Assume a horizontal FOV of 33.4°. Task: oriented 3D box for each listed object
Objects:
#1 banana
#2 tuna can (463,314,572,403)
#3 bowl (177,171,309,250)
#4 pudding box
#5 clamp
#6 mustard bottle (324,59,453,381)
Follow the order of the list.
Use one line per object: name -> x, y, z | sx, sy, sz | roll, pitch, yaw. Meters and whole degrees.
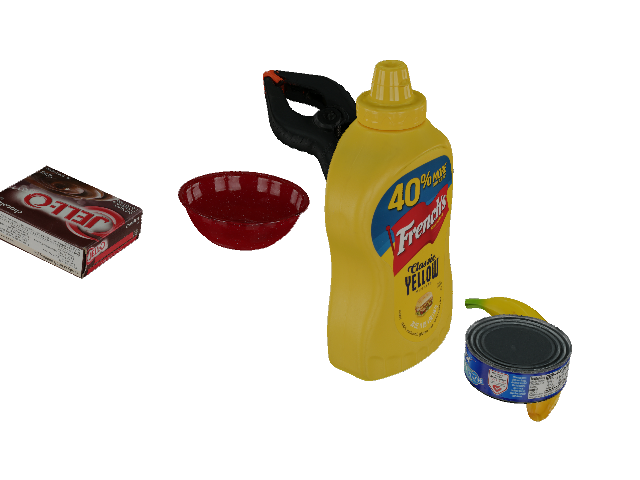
banana -> 0.219, 0.116, 1.134 | 0.069, 0.037, 0.198 | -26, 35, 2
tuna can -> 0.160, 0.096, 0.873 | 0.086, 0.034, 0.086 | 1, 27, -1
bowl -> -0.096, -0.031, 1.320 | 0.162, 0.055, 0.162 | 4, 25, -2
pudding box -> -0.233, -0.018, 0.968 | 0.114, 0.039, 0.089 | 22, 31, 16
clamp -> 0.021, -0.102, 0.948 | 0.120, 0.172, 0.039 | -29, -27, -25
mustard bottle -> 0.043, -0.016, 0.650 | 0.058, 0.192, 0.096 | 22, 36, 39
